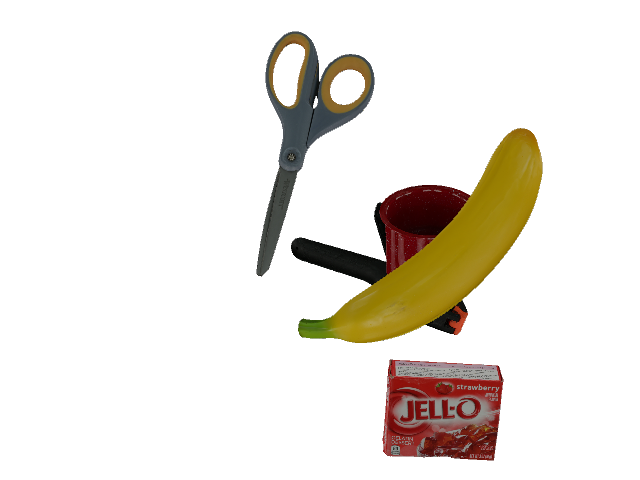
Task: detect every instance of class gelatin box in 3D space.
[{"bbox_3d":[0.095,0.134,0.841,0.089,0.073,0.030,3,23,1],"label":"gelatin box"}]

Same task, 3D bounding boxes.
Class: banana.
[{"bbox_3d":[0.076,0.000,0.624,0.197,0.037,0.070,-39,48,-18],"label":"banana"}]

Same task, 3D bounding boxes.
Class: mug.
[{"bbox_3d":[0.106,0.012,0.995,0.093,0.081,0.117,-11,34,-11],"label":"mug"}]

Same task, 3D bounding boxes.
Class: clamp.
[{"bbox_3d":[0.078,0.038,1.230,0.164,0.036,0.210,-18,49,-37],"label":"clamp"}]

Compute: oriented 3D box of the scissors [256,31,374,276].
[{"bbox_3d":[-0.003,-0.070,0.833,0.096,0.202,0.016,-1,-16,-2],"label":"scissors"}]
